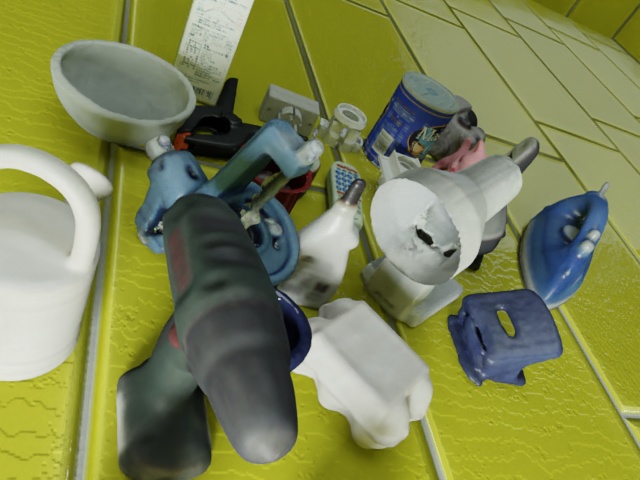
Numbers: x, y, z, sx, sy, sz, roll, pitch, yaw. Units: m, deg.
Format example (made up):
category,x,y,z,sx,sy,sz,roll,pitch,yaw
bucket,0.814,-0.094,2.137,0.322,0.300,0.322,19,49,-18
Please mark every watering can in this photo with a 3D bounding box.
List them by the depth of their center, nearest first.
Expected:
category,x,y,z,sx,sy,sz,roll,pitch,yaw
watering can,-0.216,0.005,0.425,0.101,0.194,0.172,13,41,-23

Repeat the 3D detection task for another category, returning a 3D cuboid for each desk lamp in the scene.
category,x,y,z,sx,sy,sz,roll,pitch,yaw
desk lamp,0.133,-0.003,0.663,0.117,0.213,0.204,47,40,19

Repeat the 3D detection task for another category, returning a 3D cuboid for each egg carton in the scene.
category,x,y,z,sx,sy,sz,roll,pitch,yaw
egg carton,0.039,0.129,0.569,0.150,0.069,0.107,44,39,15

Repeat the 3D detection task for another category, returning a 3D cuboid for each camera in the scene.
category,x,y,z,sx,sy,sz,roll,pitch,yaw
camera,0.257,-0.213,1.076,0.137,0.100,0.143,-20,61,-46

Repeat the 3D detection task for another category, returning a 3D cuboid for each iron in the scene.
category,x,y,z,sx,sy,sz,roll,pitch,yaw
iron,0.403,0.002,0.905,0.118,0.141,0.259,36,37,5

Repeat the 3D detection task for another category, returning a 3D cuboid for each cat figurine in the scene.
category,x,y,z,sx,sy,sz,roll,pitch,yaw
cat figurine,0.243,-0.121,0.949,0.067,0.117,0.128,22,38,-13

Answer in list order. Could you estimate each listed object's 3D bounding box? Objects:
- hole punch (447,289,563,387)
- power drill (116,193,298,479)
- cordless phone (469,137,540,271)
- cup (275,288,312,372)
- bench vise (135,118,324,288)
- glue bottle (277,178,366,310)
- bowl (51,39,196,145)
category,x,y,z,sx,sy,sz,roll,pitch,yaw
hole punch,0.222,0.114,0.696,0.101,0.091,0.108,13,41,-23
power drill,-0.087,0.087,0.413,0.076,0.208,0.229,7,44,-29
cordless phone,0.246,-0.061,0.829,0.094,0.185,0.147,28,37,-4
cup,-0.064,0.109,0.498,0.092,0.095,0.117,15,41,-21
bench vise,-0.094,-0.041,0.541,0.207,0.219,0.122,33,37,1
glue bottle,0.006,0.002,0.601,0.078,0.173,0.037,20,39,-15
bowl,-0.242,-0.168,0.698,0.168,0.074,0.167,19,39,-16
